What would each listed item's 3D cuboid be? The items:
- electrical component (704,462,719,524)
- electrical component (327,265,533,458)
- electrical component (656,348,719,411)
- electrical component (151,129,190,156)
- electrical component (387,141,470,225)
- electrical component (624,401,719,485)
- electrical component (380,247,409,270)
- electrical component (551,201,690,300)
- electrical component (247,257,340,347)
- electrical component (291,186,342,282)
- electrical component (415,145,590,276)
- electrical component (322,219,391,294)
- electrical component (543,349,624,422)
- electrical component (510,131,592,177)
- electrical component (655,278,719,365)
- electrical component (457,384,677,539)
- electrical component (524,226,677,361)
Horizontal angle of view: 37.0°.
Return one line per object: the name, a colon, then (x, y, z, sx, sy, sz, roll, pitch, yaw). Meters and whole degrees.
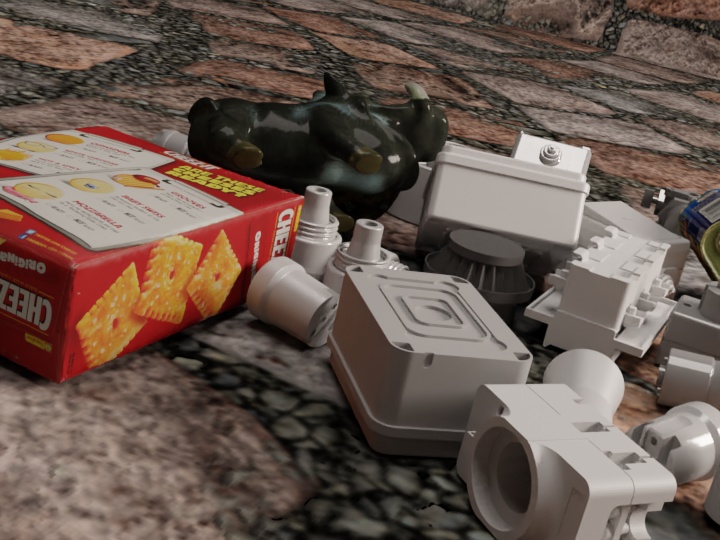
electrical component: (0.192, 0.095, 0.516, 0.044, 0.065, 0.044, 11, 21, -4)
electrical component: (0.033, 0.047, 0.566, 0.078, 0.057, 0.113, 6, 20, -17)
electrical component: (0.210, 0.070, 0.637, 0.065, 0.044, 0.044, 13, 19, 17)
electrical component: (-0.140, -0.091, 0.880, 0.061, 0.035, 0.035, 21, 21, 16)
electrical component: (0.073, -0.078, 0.933, 0.108, 0.060, 0.108, 11, 19, -4)
electrical component: (0.162, 0.091, 0.550, 0.046, 0.040, 0.040, -10, 28, -34)
electrical component: (0.016, 0.005, 0.708, 0.061, 0.035, 0.035, 25, 23, 26)
electrical component: (0.206, -0.012, 0.827, 0.062, 0.061, 0.096, -4, 25, -39)
electrical component: (-0.037, 0.019, 0.629, 0.046, 0.040, 0.040, 30, 26, 29)
electrical component: (-0.033, -0.024, 0.716, 0.043, 0.062, 0.043, 11, 19, -4)
electrical component: (0.101, -0.041, 0.790, 0.109, 0.056, 0.108, 12, -11, 0)
electrical component: (0.000, 0.000, 0.669, 0.043, 0.062, 0.043, 11, 20, -4)
electrical component: (0.115, 0.075, 0.565, 0.044, 0.044, 0.065, 16, 25, 9)
electrical component: (0.148, -0.063, 0.880, 0.062, 0.096, 0.061, 16, 58, 10)
electrical component: (0.239, 0.032, 0.703, 0.066, 0.076, 0.047, 20, 21, 20)
electrical component: (0.086, 0.092, 0.483, 0.056, 0.050, 0.089, 3, 22, -28)
electrical component: (0.171, 0.014, 0.732, 0.079, 0.063, 0.121, 20, 21, 22)
